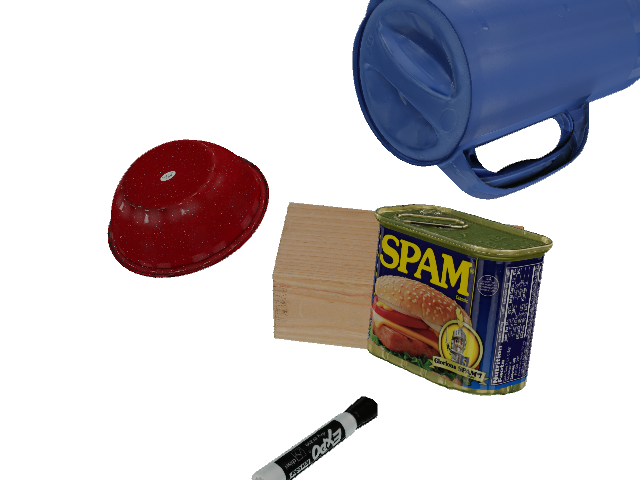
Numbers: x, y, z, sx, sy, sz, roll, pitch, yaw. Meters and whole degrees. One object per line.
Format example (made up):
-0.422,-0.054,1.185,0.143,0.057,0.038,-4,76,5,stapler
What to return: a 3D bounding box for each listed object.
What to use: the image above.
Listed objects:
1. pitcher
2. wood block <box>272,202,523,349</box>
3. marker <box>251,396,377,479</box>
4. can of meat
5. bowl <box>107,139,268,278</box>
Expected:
0.159,-0.140,0.856,0.242,0.149,0.145,-19,35,-33,pitcher
0.067,0.037,0.930,0.206,0.090,0.090,6,-44,5,wood block
0.000,0.143,0.753,0.020,0.020,0.120,0,21,45,marker
0.073,0.032,0.597,0.057,0.084,0.102,-7,18,-40,can of meat
-0.132,-0.043,0.991,0.162,0.162,0.055,0,-41,21,bowl
